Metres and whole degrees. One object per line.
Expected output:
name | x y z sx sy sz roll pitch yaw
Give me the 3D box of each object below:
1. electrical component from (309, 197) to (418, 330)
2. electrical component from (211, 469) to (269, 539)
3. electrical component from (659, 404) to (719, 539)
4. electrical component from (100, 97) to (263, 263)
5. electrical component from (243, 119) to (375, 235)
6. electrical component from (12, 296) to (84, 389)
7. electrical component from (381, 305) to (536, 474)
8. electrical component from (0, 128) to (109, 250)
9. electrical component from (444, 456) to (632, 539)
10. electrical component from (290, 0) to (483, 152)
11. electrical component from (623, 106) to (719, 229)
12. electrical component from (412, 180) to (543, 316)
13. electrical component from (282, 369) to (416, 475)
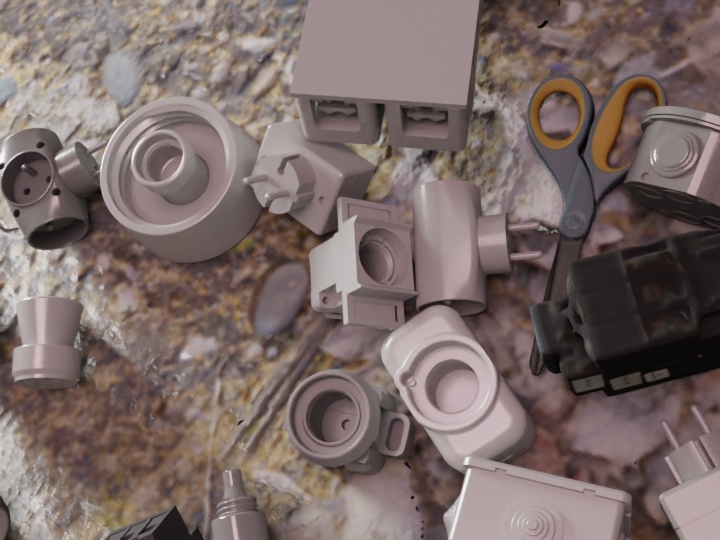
electrical component | 0.000 0.000 0.670 0.064 0.042 0.081 -29 58 53
electrical component | -0.075 0.154 0.662 0.035 0.035 0.061 -16 67 11
electrical component | 0.194 0.112 0.591 0.066 0.047 0.076 -28 68 6
electrical component | -0.123 -0.065 0.727 0.108 0.060 0.108 -5 73 15
electrical component | -0.042 -0.057 0.687 0.066 0.077 0.047 36 121 22
electrical component | -0.211 0.050 0.727 0.045 0.045 0.055 -6 72 14
electrical component | 0.057 0.071 0.636 0.054 0.059 0.095 -35 68 4
electrical component | -0.209 -0.066 0.761 0.079 0.044 0.077 -27 68 7
electrical component | 0.098 0.146 0.581 0.100 0.099 0.048 10 64 18
electrical component | 0.026 -0.170 0.697 0.105 0.060 0.186 5 65 8
electrical component | 0.197 -0.059 0.625 0.080 0.080 0.051 22 86 21
electrical component | 0.073 -0.014 0.665 0.079 0.044 0.077 -6 72 14
electrical component | -0.011 0.092 0.650 0.078 0.057 0.058 9 76 18
